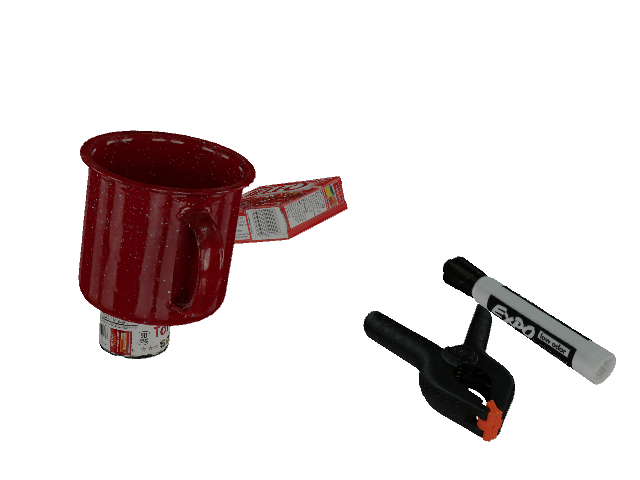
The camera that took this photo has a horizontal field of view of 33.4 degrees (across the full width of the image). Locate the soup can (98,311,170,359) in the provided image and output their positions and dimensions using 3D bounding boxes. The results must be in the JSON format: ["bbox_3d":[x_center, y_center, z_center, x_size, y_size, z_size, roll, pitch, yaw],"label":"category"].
[{"bbox_3d":[-0.172,0.050,0.991,0.068,0.102,0.068,5,21,-2],"label":"soup can"}]

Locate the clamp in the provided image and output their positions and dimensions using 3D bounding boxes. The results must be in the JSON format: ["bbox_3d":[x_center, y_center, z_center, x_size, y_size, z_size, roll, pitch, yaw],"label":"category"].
[{"bbox_3d":[0.123,0.104,0.913,0.120,0.039,0.172,-13,36,-20],"label":"clamp"}]

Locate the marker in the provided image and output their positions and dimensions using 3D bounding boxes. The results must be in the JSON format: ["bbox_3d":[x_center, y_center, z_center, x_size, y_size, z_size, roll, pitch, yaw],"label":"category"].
[{"bbox_3d":[0.113,0.042,0.603,0.020,0.020,0.121,0,26,-42],"label":"marker"}]

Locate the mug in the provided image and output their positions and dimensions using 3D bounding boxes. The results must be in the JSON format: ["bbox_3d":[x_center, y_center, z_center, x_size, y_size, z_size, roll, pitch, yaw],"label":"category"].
[{"bbox_3d":[-0.081,-0.001,0.569,0.093,0.081,0.117,-4,26,-33],"label":"mug"}]

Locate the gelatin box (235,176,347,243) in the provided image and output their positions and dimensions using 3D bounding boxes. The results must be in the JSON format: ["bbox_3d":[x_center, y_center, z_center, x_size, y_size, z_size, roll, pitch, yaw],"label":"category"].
[{"bbox_3d":[-0.036,-0.023,0.818,0.089,0.030,0.073,-4,16,42],"label":"gelatin box"}]
